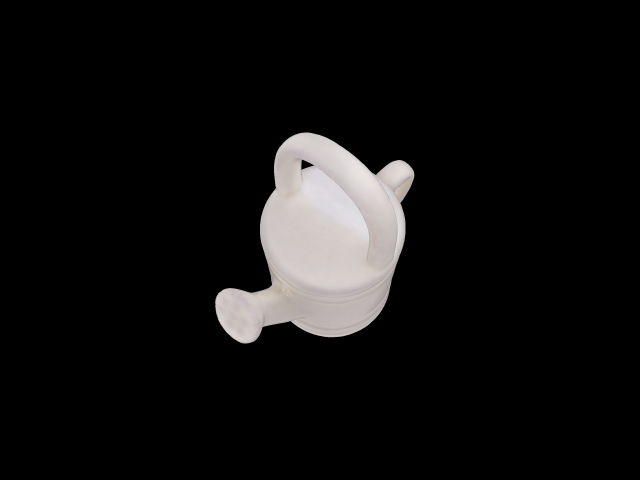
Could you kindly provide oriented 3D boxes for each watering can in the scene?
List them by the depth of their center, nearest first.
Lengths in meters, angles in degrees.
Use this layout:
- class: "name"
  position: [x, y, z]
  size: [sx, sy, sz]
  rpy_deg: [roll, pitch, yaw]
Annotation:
- class: "watering can"
  position: [0.005, 0.003, 0.399]
  size: [0.100, 0.194, 0.173]
  rpy_deg: [20, 68, 9]
